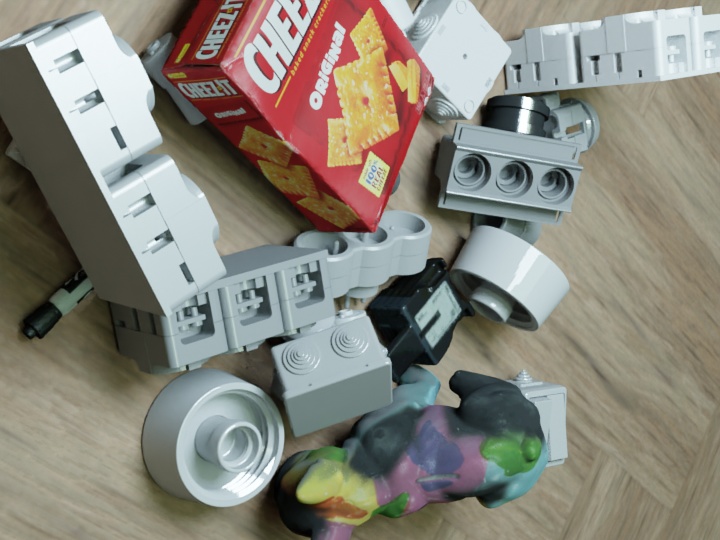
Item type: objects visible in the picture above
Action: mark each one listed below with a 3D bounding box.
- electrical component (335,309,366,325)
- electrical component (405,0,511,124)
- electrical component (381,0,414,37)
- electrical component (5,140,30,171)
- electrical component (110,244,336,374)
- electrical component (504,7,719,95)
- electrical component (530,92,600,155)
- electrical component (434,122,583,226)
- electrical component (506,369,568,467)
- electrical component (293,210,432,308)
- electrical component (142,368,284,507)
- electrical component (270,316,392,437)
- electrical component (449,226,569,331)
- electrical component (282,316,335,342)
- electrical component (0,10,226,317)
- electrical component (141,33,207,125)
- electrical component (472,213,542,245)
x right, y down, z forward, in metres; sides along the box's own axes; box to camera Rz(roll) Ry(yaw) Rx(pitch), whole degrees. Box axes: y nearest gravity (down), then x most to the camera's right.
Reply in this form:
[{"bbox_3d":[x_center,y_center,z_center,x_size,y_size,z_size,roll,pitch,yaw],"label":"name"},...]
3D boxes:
[{"bbox_3d":[-0.008,0.067,0.943,0.044,0.044,0.065,-16,101,-36],"label":"electrical component"},{"bbox_3d":[0.082,-0.194,0.986,0.100,0.048,0.099,40,74,-32],"label":"electrical component"},{"bbox_3d":[0.016,-0.237,0.938,0.040,0.040,0.078,-43,118,-27],"label":"electrical component"},{"bbox_3d":[-0.201,-0.104,0.773,0.056,0.050,0.089,38,72,-34],"label":"electrical component"},{"bbox_3d":[-0.105,0.028,0.834,0.150,0.089,0.061,-17,104,-36],"label":"electrical component"},{"bbox_3d":[0.238,-0.208,1.021,0.105,0.186,0.060,-14,102,-36],"label":"electrical component"},{"bbox_3d":[0.203,-0.141,1.081,0.057,0.058,0.078,-19,105,-32],"label":"electrical component"},{"bbox_3d":[0.135,-0.091,1.000,0.121,0.063,0.078,8,108,-13],"label":"electrical component"},{"bbox_3d":[0.169,0.148,1.076,0.062,0.061,0.096,-2,95,-38],"label":"electrical component"},{"bbox_3d":[0.000,0.000,0.939,0.138,0.052,0.073,-16,128,-36],"label":"electrical component"},{"bbox_3d":[-0.111,0.136,0.856,0.108,0.060,0.108,-4,96,-38],"label":"electrical component"},{"bbox_3d":[-0.023,0.086,0.873,0.100,0.099,0.048,-18,62,-7],"label":"electrical component"},{"bbox_3d":[0.135,0.015,1.012,0.108,0.108,0.060,44,74,-32],"label":"electrical component"},{"bbox_3d":[-0.042,0.062,0.917,0.048,0.048,0.062,-35,133,-31],"label":"electrical component"},{"bbox_3d":[-0.166,-0.069,0.703,0.060,0.105,0.186,-36,115,-28],"label":"electrical component"},{"bbox_3d":[-0.137,-0.149,0.826,0.065,0.044,0.044,45,67,-26],"label":"electrical component"},{"bbox_3d":[0.147,-0.045,1.057,0.065,0.044,0.044,14,85,-43],"label":"electrical component"}]
